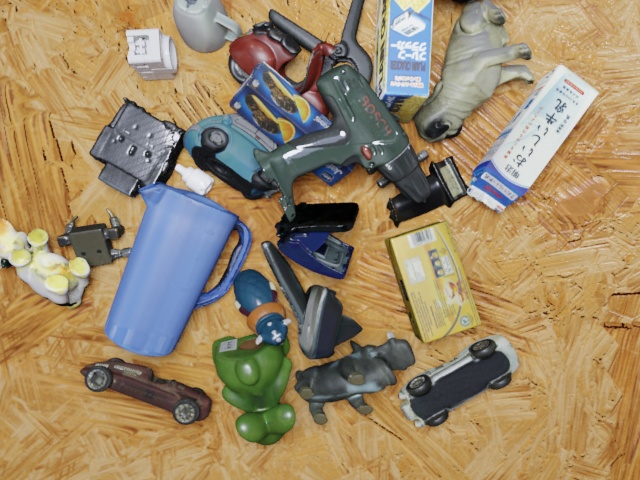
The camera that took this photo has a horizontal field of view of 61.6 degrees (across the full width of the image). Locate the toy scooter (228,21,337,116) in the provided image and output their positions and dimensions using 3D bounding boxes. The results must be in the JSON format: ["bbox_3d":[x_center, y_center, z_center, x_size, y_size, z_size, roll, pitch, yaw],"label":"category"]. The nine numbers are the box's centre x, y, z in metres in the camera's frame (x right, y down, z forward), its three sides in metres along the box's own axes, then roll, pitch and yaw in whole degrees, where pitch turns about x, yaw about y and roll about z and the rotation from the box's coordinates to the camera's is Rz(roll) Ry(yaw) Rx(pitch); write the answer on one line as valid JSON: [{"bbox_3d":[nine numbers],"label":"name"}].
[{"bbox_3d":[-0.047,-0.266,0.811,0.184,0.135,0.075,37,44,-4],"label":"toy scooter"}]

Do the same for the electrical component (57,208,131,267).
[{"bbox_3d":[-0.352,-0.002,0.840,0.102,0.045,0.078,-14,118,1],"label":"electrical component"}]

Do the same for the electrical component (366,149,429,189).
[{"bbox_3d":[0.123,-0.122,0.851,0.094,0.021,0.063,-33,54,2],"label":"electrical component"}]

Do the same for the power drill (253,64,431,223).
[{"bbox_3d":[0.027,-0.106,0.749,0.207,0.086,0.231,-29,109,4],"label":"power drill"}]

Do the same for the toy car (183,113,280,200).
[{"bbox_3d":[-0.120,-0.139,0.821,0.161,0.109,0.103,33,71,-10],"label":"toy car"}]

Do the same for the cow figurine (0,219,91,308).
[{"bbox_3d":[-0.434,0.036,0.819,0.167,0.098,0.068,34,52,3],"label":"cow figurine"}]

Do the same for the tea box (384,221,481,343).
[{"bbox_3d":[0.174,0.064,0.840,0.098,0.068,0.169,-16,91,-2],"label":"tea box"}]

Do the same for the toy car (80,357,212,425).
[{"bbox_3d":[-0.260,0.222,0.815,0.202,0.089,0.053,22,88,0],"label":"toy car"}]

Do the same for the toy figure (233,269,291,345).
[{"bbox_3d":[-0.084,0.103,0.798,0.057,0.155,0.064,29,107,-43],"label":"toy figure"}]

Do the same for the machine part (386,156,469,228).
[{"bbox_3d":[0.169,-0.073,0.859,0.139,0.039,0.084,-31,98,-4],"label":"machine part"}]

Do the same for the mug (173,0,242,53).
[{"bbox_3d":[-0.174,-0.335,0.817,0.110,0.107,0.080,28,90,1],"label":"mug"}]

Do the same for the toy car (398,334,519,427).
[{"bbox_3d":[0.218,0.222,0.847,0.202,0.056,0.073,-30,96,0],"label":"toy car"}]

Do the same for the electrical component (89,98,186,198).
[{"bbox_3d":[-0.283,-0.136,0.836,0.115,0.058,0.134,28,88,1],"label":"electrical component"}]

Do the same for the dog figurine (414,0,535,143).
[{"bbox_3d":[0.210,-0.262,0.840,0.191,0.121,0.172,-31,56,15],"label":"dog figurine"}]

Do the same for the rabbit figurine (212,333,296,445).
[{"bbox_3d":[-0.082,0.233,0.803,0.121,0.159,0.170,-16,105,-12],"label":"rabbit figurine"}]

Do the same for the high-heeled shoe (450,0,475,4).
[{"bbox_3d":[0.268,-0.442,0.840,0.145,0.086,0.249,13,49,26],"label":"high-heeled shoe"}]

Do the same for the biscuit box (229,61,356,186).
[{"bbox_3d":[-0.033,-0.169,0.804,0.202,0.063,0.059,36,52,-18],"label":"biscuit box"}]

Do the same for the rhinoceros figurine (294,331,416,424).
[{"bbox_3d":[0.054,0.206,0.820,0.190,0.112,0.073,-23,108,10],"label":"rhinoceros figurine"}]

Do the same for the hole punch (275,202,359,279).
[{"bbox_3d":[-0.002,-0.002,0.811,0.116,0.142,0.092,3,115,11],"label":"hole punch"}]

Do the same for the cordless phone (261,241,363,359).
[{"bbox_3d":[-0.028,0.076,0.793,0.089,0.146,0.184,-32,93,-9],"label":"cordless phone"}]
